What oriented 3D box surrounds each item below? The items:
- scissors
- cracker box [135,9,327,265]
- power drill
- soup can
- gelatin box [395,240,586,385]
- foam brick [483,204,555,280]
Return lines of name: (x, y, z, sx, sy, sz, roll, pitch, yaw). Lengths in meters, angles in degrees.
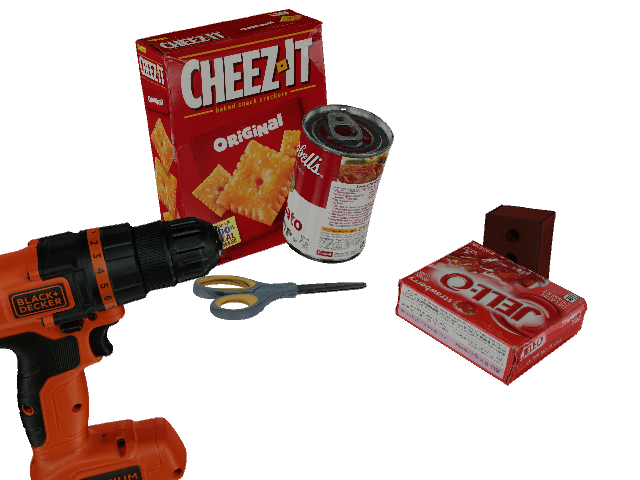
scissors: (-0.042, 0.065, 1.197, 0.201, 0.016, 0.096, 4, 25, -6)
cracker box: (-0.074, -0.094, 1.006, 0.164, 0.214, 0.072, -18, 29, -27)
power drill: (-0.143, 0.079, 0.707, 0.184, 0.187, 0.057, -12, 26, -6)
soup can: (0.011, -0.042, 0.806, 0.068, 0.102, 0.068, 8, 37, -6)
gelatin box: (0.102, 0.040, 0.642, 0.073, 0.030, 0.089, -25, 43, -39)
foam brick: (0.176, 0.012, 0.955, 0.053, 0.078, 0.051, 9, 16, 24)
